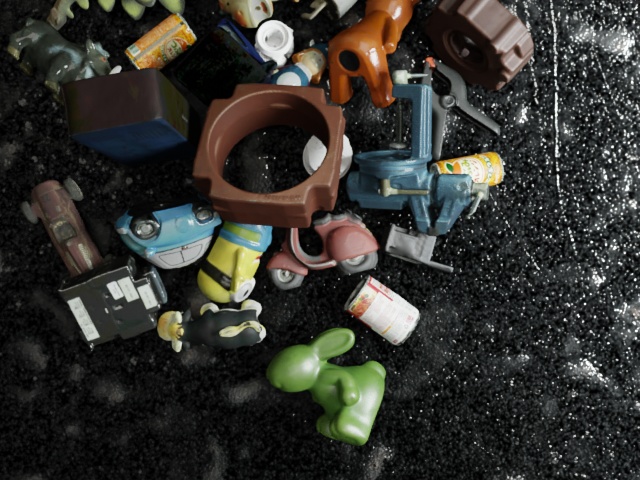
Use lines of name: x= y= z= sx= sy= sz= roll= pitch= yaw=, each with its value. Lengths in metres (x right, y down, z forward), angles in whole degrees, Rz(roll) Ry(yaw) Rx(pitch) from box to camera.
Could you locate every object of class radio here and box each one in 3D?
radio: x=-0.257 y=-0.165 z=0.766 sx=0.131 sy=0.229 sz=0.073 roll=-9 pitch=86 yaw=1

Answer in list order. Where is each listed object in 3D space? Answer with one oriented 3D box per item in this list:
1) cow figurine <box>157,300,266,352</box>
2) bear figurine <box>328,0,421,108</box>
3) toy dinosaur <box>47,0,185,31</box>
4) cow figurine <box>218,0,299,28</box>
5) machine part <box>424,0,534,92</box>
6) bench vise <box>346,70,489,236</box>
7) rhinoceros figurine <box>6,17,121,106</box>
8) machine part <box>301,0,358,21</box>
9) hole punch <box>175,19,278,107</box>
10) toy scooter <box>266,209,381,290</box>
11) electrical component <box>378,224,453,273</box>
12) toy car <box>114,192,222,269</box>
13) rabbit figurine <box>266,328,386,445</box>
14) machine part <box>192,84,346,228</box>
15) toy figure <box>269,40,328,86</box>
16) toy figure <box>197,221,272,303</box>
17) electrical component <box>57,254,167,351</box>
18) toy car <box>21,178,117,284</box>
cow figurine: x=-0.170 y=0.136 z=0.818 sx=0.167 sy=0.098 sz=0.068 roll=-5 pitch=93 yaw=-2
bear figurine: x=0.092 y=-0.321 z=0.866 sx=0.120 sy=0.131 sz=0.196 roll=13 pitch=51 yaw=30
toy dinosaur: x=-0.247 y=-0.481 z=0.851 sx=0.471 sy=0.105 sz=0.198 roll=-41 pitch=97 yaw=4
cow figurine: x=-0.092 y=-0.417 z=0.846 sx=0.127 sy=0.085 sz=0.195 roll=9 pitch=67 yaw=16
machine part: x=0.241 y=-0.309 z=0.836 sx=0.179 sy=0.179 sz=0.056 roll=42 pitch=88 yaw=0
bench vise: x=0.143 y=-0.130 z=0.805 sx=0.224 sy=0.129 sz=0.240 roll=9 pitch=110 yaw=35
rhinoceros figurine: x=-0.389 y=-0.271 z=0.845 sx=0.190 sy=0.073 sz=0.112 roll=34 pitch=75 yaw=1
machine part: x=0.062 y=-0.444 z=0.876 sx=0.079 sy=0.079 sz=0.243 roll=44 pitch=84 yaw=0
hole punch: x=-0.150 y=-0.269 z=0.843 sx=0.142 sy=0.092 sz=0.115 roll=-39 pitch=119 yaw=16
toy scooter: x=-0.002 y=-0.003 z=0.849 sx=0.184 sy=0.075 sz=0.135 roll=-13 pitch=87 yaw=0
electrical component: x=0.157 y=0.014 z=0.856 sx=0.119 sy=0.075 sz=0.047 roll=16 pitch=87 yaw=2
toy car: x=-0.225 y=-0.010 z=0.829 sx=0.162 sy=0.109 sz=0.102 roll=-13 pitch=111 yaw=-16
rabbit figurine: x=0.009 y=0.208 z=0.812 sx=0.170 sy=0.121 sz=0.159 roll=28 pitch=79 yaw=-4
machine part: x=-0.069 y=-0.122 z=0.780 sx=0.202 sy=0.087 sz=0.201 roll=5 pitch=66 yaw=6
toy figure: x=-0.033 y=-0.265 z=0.872 sx=0.154 sy=0.058 sz=0.064 roll=-45 pitch=129 yaw=-6
toy figure: x=-0.127 y=0.011 z=0.836 sx=0.089 sy=0.082 sz=0.180 roll=19 pitch=93 yaw=24
electrical component: x=-0.304 y=0.090 z=0.811 sx=0.134 sy=0.058 sz=0.114 roll=-19 pitch=114 yaw=-9
toy car: x=-0.386 y=-0.001 z=0.836 sx=0.089 sy=0.053 sz=0.202 roll=-27 pitch=88 yaw=-7
